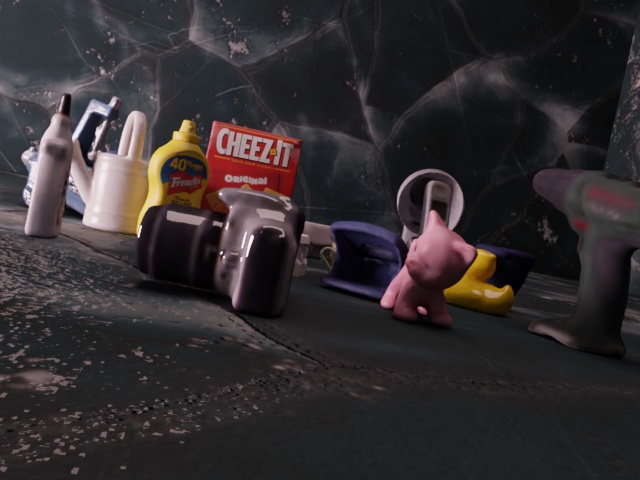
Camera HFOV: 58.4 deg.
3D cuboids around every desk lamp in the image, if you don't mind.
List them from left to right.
[{"bbox_3d":[0.191,-0.029,1.097,0.118,0.213,0.203,11,3,0],"label":"desk lamp"}]

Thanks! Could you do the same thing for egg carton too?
[{"bbox_3d":[0.011,0.004,1.181,0.151,0.069,0.107,10,3,-21],"label":"egg carton"}]

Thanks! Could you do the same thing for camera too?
[{"bbox_3d":[-0.086,0.000,0.523,0.137,0.101,0.143,11,3,-3],"label":"camera"}]

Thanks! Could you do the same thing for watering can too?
[{"bbox_3d":[-0.316,-0.112,0.911,0.100,0.194,0.173,14,4,39],"label":"watering can"}]

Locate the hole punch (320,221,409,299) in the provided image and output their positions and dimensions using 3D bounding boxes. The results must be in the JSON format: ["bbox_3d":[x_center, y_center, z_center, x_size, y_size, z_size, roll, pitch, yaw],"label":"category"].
[{"bbox_3d":[0.066,0.026,0.737,0.108,0.091,0.101,13,3,31],"label":"hole punch"}]

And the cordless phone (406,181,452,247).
[{"bbox_3d":[0.225,-0.003,1.001,0.148,0.185,0.093,10,3,-31],"label":"cordless phone"}]

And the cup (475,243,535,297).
[{"bbox_3d":[0.277,0.059,0.887,0.091,0.095,0.118,12,3,20],"label":"cup"}]

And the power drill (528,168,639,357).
[{"bbox_3d":[0.316,0.019,0.670,0.076,0.208,0.229,10,3,-23],"label":"power drill"}]

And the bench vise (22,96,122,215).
[{"bbox_3d":[-0.429,-0.152,1.000,0.207,0.220,0.121,11,3,-4],"label":"bench vise"}]

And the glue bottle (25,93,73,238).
[{"bbox_3d":[-0.319,-0.091,0.687,0.037,0.173,0.078,10,3,-22],"label":"glue bottle"}]

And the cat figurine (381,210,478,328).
[{"bbox_3d":[0.116,0.028,0.611,0.067,0.118,0.127,11,3,-8],"label":"cat figurine"}]

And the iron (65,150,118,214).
[{"bbox_3d":[-0.435,-0.122,1.183,0.118,0.141,0.258,12,3,7],"label":"iron"}]

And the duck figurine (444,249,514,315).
[{"bbox_3d":[0.230,0.057,0.824,0.104,0.086,0.078,14,4,40],"label":"duck figurine"}]
